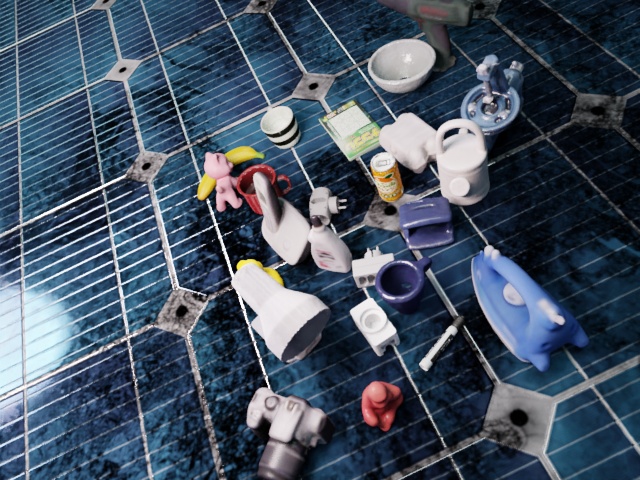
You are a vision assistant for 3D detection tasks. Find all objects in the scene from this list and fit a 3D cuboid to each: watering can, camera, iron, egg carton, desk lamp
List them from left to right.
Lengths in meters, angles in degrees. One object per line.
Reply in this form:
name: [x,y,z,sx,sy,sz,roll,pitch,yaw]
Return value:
camera: [-0.067,0.333,0.962,0.142,0.101,0.137,12,60,25]
desk lamp: [-0.069,0.139,1.030,0.118,0.214,0.202,-44,54,-14]
egg carton: [0.204,-0.220,1.287,0.107,0.069,0.150,-36,52,-8]
watering can: [0.284,-0.159,1.137,0.101,0.194,0.172,-19,52,5]
iron: [0.334,0.087,0.978,0.118,0.142,0.257,-31,52,-4]

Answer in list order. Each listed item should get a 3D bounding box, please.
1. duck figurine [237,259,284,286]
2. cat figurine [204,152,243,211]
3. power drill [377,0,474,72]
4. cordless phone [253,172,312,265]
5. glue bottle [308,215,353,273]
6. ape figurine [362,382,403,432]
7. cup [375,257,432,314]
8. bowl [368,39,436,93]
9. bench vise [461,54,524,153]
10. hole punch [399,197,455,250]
duck figurine: [-0.128,0.076,1.176,0.104,0.086,0.077,27,68,32]
cat figurine: [-0.235,-0.150,1.354,0.067,0.118,0.127,-16,52,7]
power drill: [0.259,-0.517,1.393,0.228,0.209,0.076,11,60,25]
cordless phone: [-0.081,-0.048,1.186,0.094,0.185,0.147,-40,53,-12]
glue bottle: [0.010,0.004,1.126,0.078,0.173,0.037,6,58,22]
ape figurine: [0.100,0.267,0.959,0.078,0.092,0.076,-28,52,-2]
cup: [0.164,0.087,1.065,0.118,0.095,0.091,-38,53,-10]
bowl: [0.207,-0.420,1.427,0.167,0.075,0.167,-9,53,12]
bench vise: [0.363,-0.321,1.211,0.121,0.220,0.207,5,58,22]
hole punch: [0.209,-0.046,1.147,0.108,0.091,0.101,-11,53,11]
